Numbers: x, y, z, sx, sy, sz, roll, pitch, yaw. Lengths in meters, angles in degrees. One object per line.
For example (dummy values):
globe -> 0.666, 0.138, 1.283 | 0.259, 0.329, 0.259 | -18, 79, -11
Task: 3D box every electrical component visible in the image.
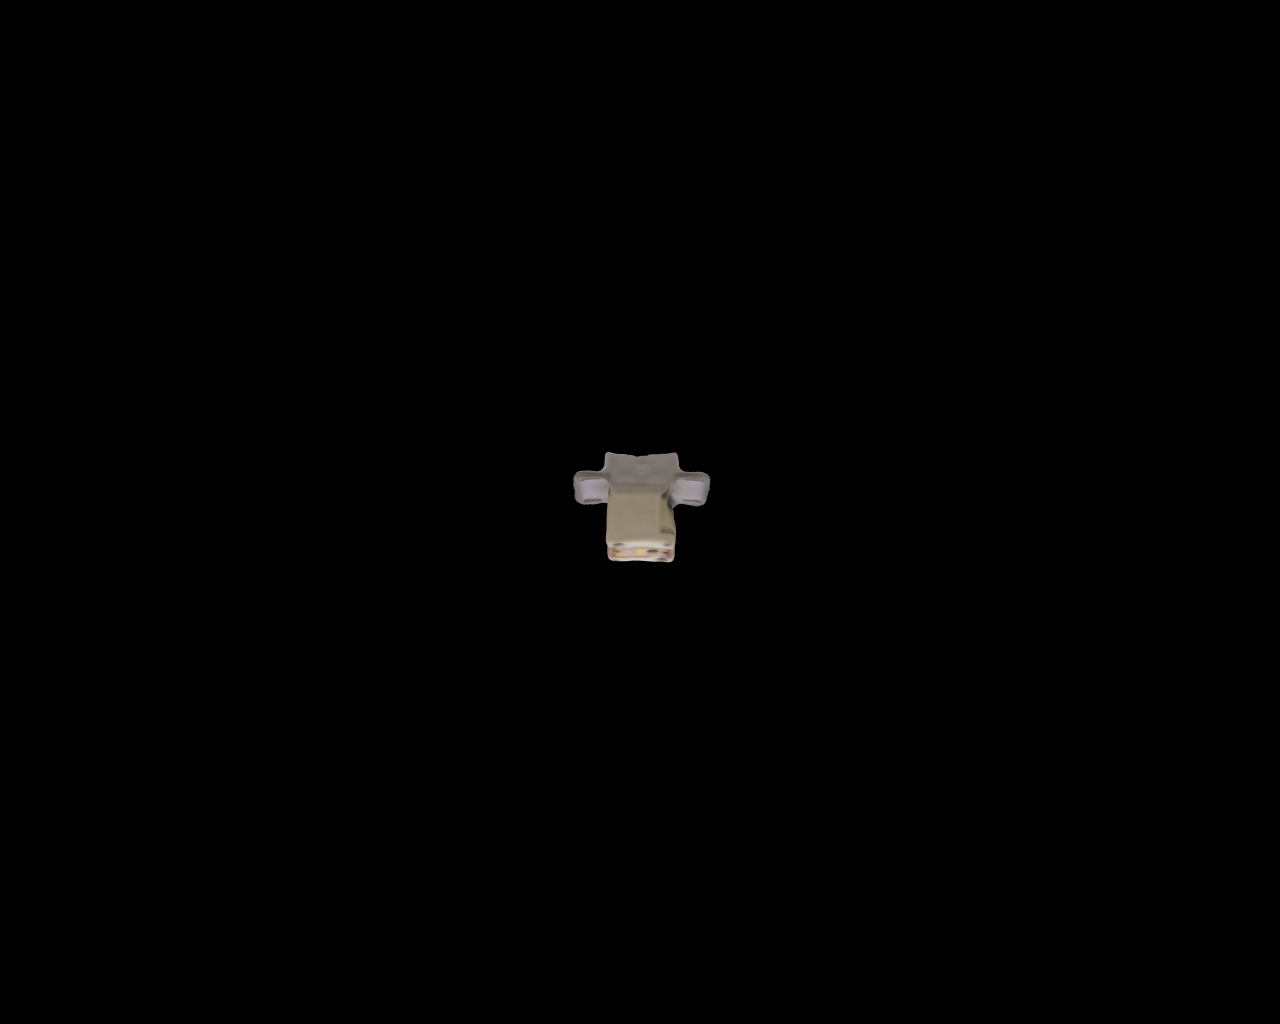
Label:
electrical component -> 0.001, -0.003, 0.650 | 0.081, 0.064, 0.042 | 0, -24, 0
